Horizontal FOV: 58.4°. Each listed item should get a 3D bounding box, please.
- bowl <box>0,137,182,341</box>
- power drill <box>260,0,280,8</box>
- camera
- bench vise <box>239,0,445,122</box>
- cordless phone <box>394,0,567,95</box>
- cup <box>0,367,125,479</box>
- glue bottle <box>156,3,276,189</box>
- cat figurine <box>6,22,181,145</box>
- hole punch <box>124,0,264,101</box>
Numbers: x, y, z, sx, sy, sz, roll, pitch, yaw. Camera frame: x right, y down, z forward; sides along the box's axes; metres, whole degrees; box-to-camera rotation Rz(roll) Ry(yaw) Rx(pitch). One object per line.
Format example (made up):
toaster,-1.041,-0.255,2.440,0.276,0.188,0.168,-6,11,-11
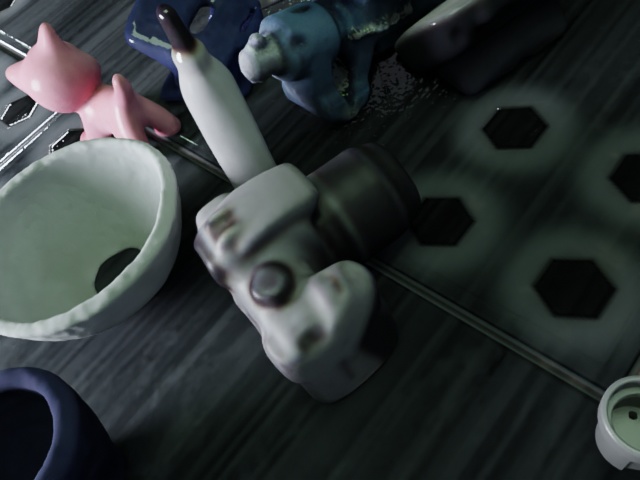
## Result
bowl,-0.169,0.008,0.426,0.167,0.075,0.167,-8,56,12
power drill,-0.062,-0.341,0.540,0.229,0.209,0.075,-26,54,0
camera,0.003,0.001,0.361,0.137,0.101,0.142,-36,55,-8
bench vise,0.023,-0.207,0.418,0.121,0.220,0.207,16,64,26
cordless phone,0.118,-0.216,0.417,0.148,0.185,0.094,-40,55,-10
cup,-0.155,0.142,0.322,0.091,0.095,0.117,-12,55,10
glue bottle,-0.068,-0.089,0.398,0.037,0.173,0.078,-28,54,-1
cat figurine,-0.204,-0.132,0.502,0.127,0.118,0.067,18,65,26
hole punch,-0.107,-0.191,0.528,0.100,0.091,0.109,7,60,21
